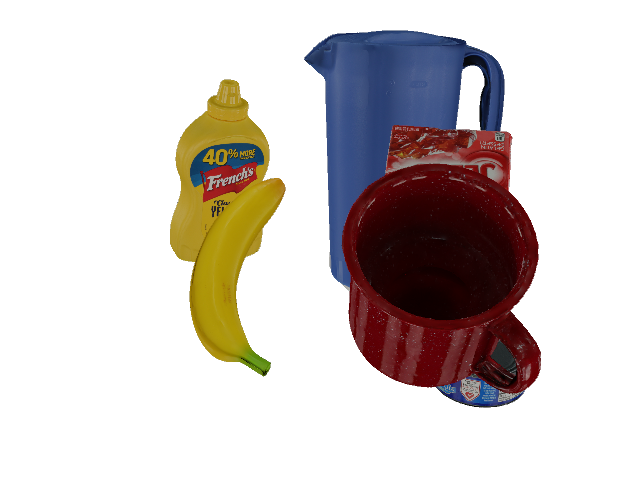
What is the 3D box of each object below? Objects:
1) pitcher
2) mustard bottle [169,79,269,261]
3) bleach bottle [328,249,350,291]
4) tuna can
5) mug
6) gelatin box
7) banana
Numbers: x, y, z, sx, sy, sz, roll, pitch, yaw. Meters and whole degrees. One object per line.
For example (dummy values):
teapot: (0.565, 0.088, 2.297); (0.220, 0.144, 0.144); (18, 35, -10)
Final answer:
pitcher: (0.077, -0.077, 1.021); (0.149, 0.243, 0.144); (13, 20, 37)
mustard bottle: (-0.101, -0.072, 1.095); (0.096, 0.192, 0.058); (-5, 30, -22)
bleach bottle: (0.058, -0.072, 1.226); (0.068, 0.251, 0.103); (-3, 23, -19)
tuna can: (0.141, 0.111, 0.942); (0.086, 0.034, 0.086); (1, 25, -1)
mug: (0.064, 0.030, 0.533); (0.093, 0.117, 0.081); (-37, -25, -21)
gelatin box: (0.092, -0.046, 0.769); (0.089, 0.073, 0.030); (5, -37, 8)
banana: (-0.070, 0.024, 0.874); (0.069, 0.197, 0.037); (11, -37, -10)
